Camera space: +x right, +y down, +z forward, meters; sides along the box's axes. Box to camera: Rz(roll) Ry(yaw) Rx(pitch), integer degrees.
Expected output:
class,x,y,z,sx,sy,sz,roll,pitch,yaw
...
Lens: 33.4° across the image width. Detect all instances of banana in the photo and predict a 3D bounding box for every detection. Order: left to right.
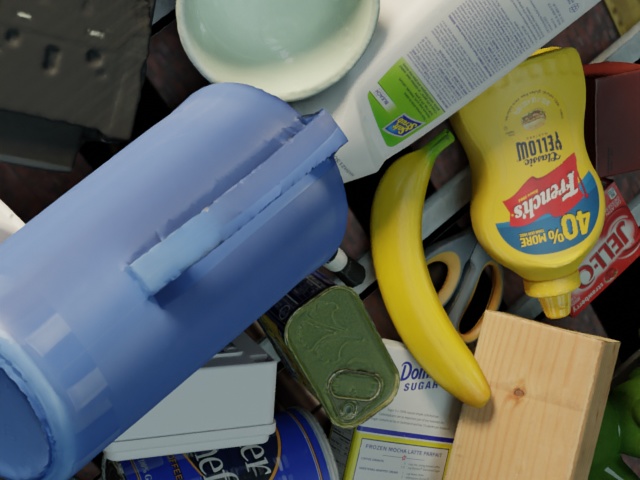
class,x,y,z,sx,sy,sz,roll,pitch,yaw
banana,0.072,0.024,0.753,0.037,0.070,0.198,-15,97,-63

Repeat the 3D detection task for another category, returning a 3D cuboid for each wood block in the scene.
class,x,y,z,sx,sy,sz,roll,pitch,yaw
wood block,0.150,0.164,0.791,0.090,0.091,0.206,14,90,-67

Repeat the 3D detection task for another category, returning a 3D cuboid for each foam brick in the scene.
class,x,y,z,sx,sy,sz,roll,pitch,yaw
foam brick,0.211,-0.091,0.798,0.053,0.051,0.078,-12,111,-21

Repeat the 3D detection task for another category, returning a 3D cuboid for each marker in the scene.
class,x,y,z,sx,sy,sz,roll,pitch,yaw
marker,-0.005,0.001,0.731,0.020,0.020,0.121,-52,133,-2

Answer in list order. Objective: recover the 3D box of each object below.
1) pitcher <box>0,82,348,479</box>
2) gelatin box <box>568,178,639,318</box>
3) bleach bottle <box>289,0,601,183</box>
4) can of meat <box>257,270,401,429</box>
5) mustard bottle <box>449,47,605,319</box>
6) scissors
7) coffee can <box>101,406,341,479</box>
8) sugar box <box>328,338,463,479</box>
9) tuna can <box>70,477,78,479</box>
class,x,y,z,sx,sy,sz,roll,pitch,yaw
pitcher,-0.092,0.015,0.576,0.242,0.145,0.149,-44,145,-45
gelatin box,0.208,0.005,0.839,0.089,0.030,0.073,-41,118,-8
bleach bottle,0.059,-0.120,0.686,0.251,0.068,0.102,-38,128,9
can of meat,-0.001,0.067,0.730,0.057,0.084,0.102,-35,117,-12
mustard bottle,0.153,-0.036,0.765,0.096,0.058,0.191,-16,102,-10
scissors,0.116,-0.019,0.797,0.096,0.016,0.202,6,103,-26
coffee can,-0.067,0.178,0.724,0.140,0.103,0.103,-10,110,-22
sugar box,0.051,0.164,0.795,0.093,0.048,0.176,14,88,-28
tuna can,-0.187,0.199,0.714,0.086,0.034,0.086,-8,109,-23
